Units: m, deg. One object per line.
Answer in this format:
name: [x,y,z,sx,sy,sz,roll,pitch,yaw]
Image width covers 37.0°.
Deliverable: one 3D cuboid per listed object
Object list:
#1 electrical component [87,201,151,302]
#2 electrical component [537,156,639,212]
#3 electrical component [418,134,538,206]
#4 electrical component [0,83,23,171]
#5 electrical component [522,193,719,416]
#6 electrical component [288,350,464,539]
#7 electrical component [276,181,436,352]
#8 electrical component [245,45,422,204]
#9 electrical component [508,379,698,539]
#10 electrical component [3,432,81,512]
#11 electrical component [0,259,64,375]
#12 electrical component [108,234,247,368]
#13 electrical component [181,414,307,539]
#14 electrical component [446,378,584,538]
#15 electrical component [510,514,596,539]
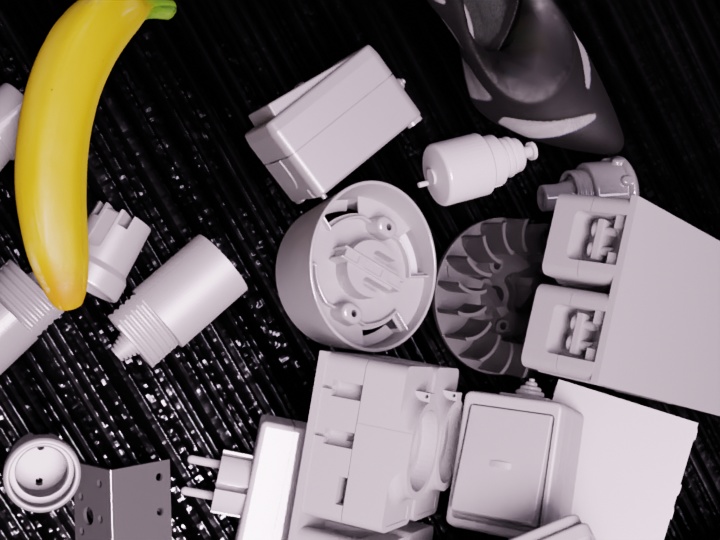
electrical component: [-0.145,-0.011,0.610,0.040,0.040,0.046,31,76,-17]
electrical component: [0.148,-0.049,0.707,0.062,0.048,0.048,-5,92,-12]
electrical component: [0.076,-0.067,0.683,0.078,0.040,0.040,-16,96,-18]
electrical component: [-0.205,-0.071,0.588,0.065,0.044,0.044,-45,104,-18]
electrical component: [0.179,0.026,0.674,0.186,0.060,0.105,18,84,-47]
electrical component: [0.009,0.145,0.621,0.060,0.105,0.186,8,87,21]
electrical component: [0.000,0.000,0.642,0.099,0.064,0.099,4,82,-30]
electrical component: [-0.014,-0.092,0.641,0.096,0.062,0.061,-40,103,-14]
electrical component: [0.149,0.156,0.686,0.089,0.062,0.150,17,84,16]
electrical component: [-0.177,0.110,0.596,0.040,0.046,0.040,0,90,-19]
electrical component: [-0.199,0.029,0.589,0.081,0.043,0.043,-46,104,-13]
electrical component: [-0.109,0.022,0.619,0.081,0.043,0.043,-42,103,-14]
electrical component: [-0.066,0.127,0.634,0.076,0.047,0.083,12,87,-5]
electrical component: [0.093,0.111,0.643,0.061,0.062,0.096,29,68,-61]
electrical component: [0.090,0.191,0.598,0.109,0.108,0.056,-25,61,6]
